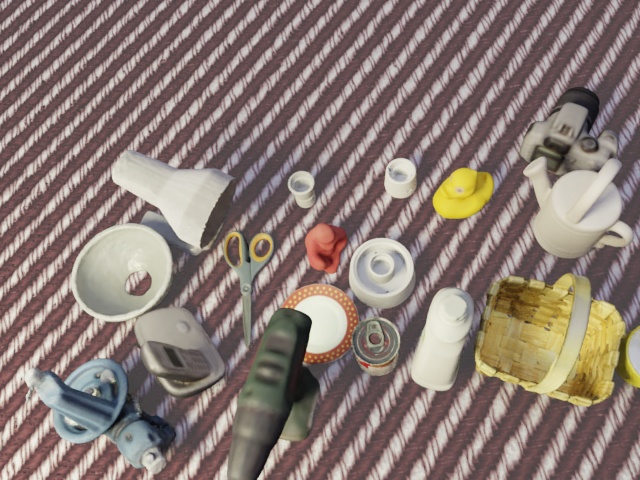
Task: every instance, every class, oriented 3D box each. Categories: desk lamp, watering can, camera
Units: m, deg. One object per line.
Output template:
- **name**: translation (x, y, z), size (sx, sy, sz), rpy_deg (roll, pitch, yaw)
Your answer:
- **desk lamp**: translation (-0.221, -0.054, 0.903), size (0.203, 0.214, 0.118), rpy_deg (21, 72, 15)
- **watering can**: translation (0.379, -0.055, 0.843), size (0.172, 0.194, 0.101), rpy_deg (18, 71, 14)
- **camera**: translation (0.424, -0.182, 0.941), size (0.143, 0.101, 0.137), rpy_deg (27, 73, 16)

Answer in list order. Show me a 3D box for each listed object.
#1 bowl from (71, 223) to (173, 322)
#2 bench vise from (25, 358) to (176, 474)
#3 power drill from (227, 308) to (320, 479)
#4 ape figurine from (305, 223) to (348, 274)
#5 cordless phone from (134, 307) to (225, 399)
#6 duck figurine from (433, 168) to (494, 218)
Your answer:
- **bowl**: translation (-0.311, 0.061, 0.941), size (0.167, 0.075, 0.167), rpy_deg (-2, 67, 6)
- **bench vise**: translation (-0.294, 0.231, 0.790), size (0.207, 0.220, 0.121), rpy_deg (17, 71, 13)
- **power drill**: translation (-0.056, 0.216, 0.775), size (0.075, 0.208, 0.230), rpy_deg (9, 69, 11)
- **ape figurine**: translation (0.008, 0.003, 0.918), size (0.078, 0.092, 0.076), rpy_deg (-34, 68, -7)
- **cordless phone**: translation (-0.222, 0.152, 0.833), size (0.094, 0.185, 0.147), rpy_deg (-38, 68, -9)
- **duck figurine**: translation (0.236, -0.087, 0.932), size (0.104, 0.086, 0.077), rpy_deg (-25, 67, -4)
